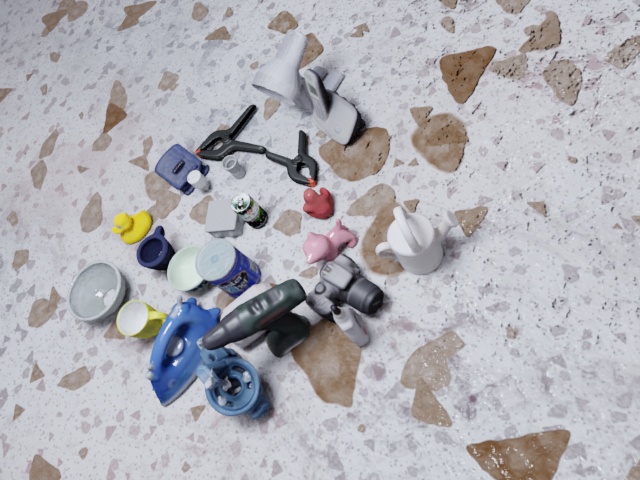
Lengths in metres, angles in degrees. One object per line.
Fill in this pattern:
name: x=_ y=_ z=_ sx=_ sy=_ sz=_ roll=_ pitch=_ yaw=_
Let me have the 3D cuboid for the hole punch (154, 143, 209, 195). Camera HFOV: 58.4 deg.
hole punch: x=-0.378 y=-0.195 z=1.567 sx=0.100 sy=0.091 sz=0.109 roll=33 pitch=82 yaw=30

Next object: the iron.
iron: x=-0.337 y=0.252 z=1.319 sx=0.118 sy=0.142 sz=0.258 roll=16 pitch=74 yaw=27

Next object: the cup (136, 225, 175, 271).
cup: x=-0.405 y=0.030 z=1.474 sx=0.091 sy=0.095 sz=0.118 roll=-2 pitch=67 yaw=21

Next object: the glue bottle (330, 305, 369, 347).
glue bottle: x=0.054 y=0.165 z=1.184 sx=0.037 sy=0.173 sz=0.078 roll=-31 pitch=59 yaw=6

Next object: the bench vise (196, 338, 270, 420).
bench vise: x=-0.219 y=0.289 z=1.210 sx=0.206 sy=0.220 sz=0.121 roll=25 pitch=78 yaw=29

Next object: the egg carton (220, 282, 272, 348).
egg carton: x=-0.155 y=0.174 z=1.324 sx=0.150 sy=0.070 sz=0.107 roll=-40 pitch=59 yaw=1

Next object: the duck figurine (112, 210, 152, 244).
duck figurine: x=-0.518 y=-0.046 z=1.558 sx=0.104 sy=0.086 sz=0.077 roll=-44 pitch=59 yaw=-1

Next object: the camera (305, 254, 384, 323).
camera: x=0.058 y=0.116 z=1.248 sx=0.136 sy=0.101 sz=0.143 roll=30 pitch=80 yaw=30

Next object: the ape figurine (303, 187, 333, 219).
ape figurine: x=-0.011 y=-0.095 z=1.376 sx=0.078 sy=0.092 sz=0.076 roll=-30 pitch=60 yaw=7

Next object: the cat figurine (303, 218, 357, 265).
cat figurine: x=0.012 y=0.005 z=1.306 sx=0.128 sy=0.118 sz=0.067 roll=-47 pitch=59 yaw=-4

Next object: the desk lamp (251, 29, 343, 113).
desk lamp: x=-0.061 y=-0.419 z=1.471 sx=0.117 sy=0.214 sz=0.203 roll=25 pitch=78 yaw=29

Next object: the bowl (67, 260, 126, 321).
bowl: x=-0.571 y=0.141 z=1.501 sx=0.167 sy=0.075 sz=0.167 roll=-8 pitch=64 yaw=18

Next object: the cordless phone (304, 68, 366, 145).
cordless phone: x=0.026 y=-0.333 z=1.415 sx=0.147 sy=0.185 sz=0.094 roll=38 pitch=85 yaw=31

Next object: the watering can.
watering can: x=0.198 y=-0.011 z=1.195 sx=0.173 sy=0.194 sz=0.100 roll=-41 pitch=59 yaw=0

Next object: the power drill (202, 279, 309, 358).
power drill: x=-0.114 y=0.181 z=1.223 sx=0.229 sy=0.209 sz=0.075 roll=-38 pitch=59 yaw=2
